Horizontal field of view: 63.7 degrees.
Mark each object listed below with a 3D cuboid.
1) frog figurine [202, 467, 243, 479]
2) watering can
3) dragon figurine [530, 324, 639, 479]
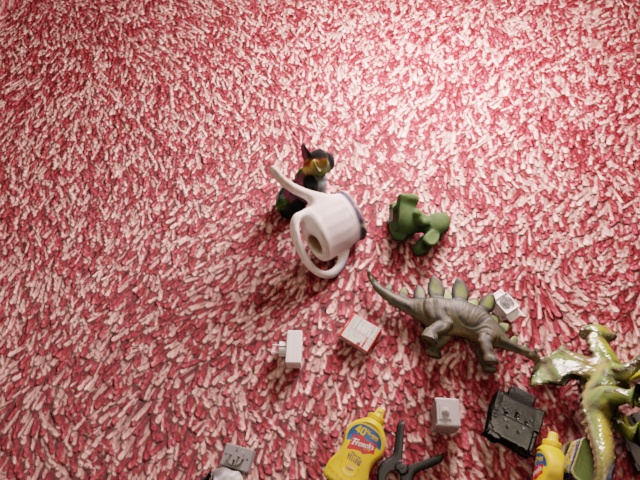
[{"bbox_3d":[-0.188,0.569,1.105,0.158,0.120,0.141,23,46,-25],"label":"frog figurine"},{"bbox_3d":[0.004,-0.070,1.400,0.227,0.103,0.345,-29,103,-32],"label":"watering can"},{"bbox_3d":[0.597,0.341,1.163,0.243,0.120,0.416,10,46,49],"label":"dragon figurine"}]
